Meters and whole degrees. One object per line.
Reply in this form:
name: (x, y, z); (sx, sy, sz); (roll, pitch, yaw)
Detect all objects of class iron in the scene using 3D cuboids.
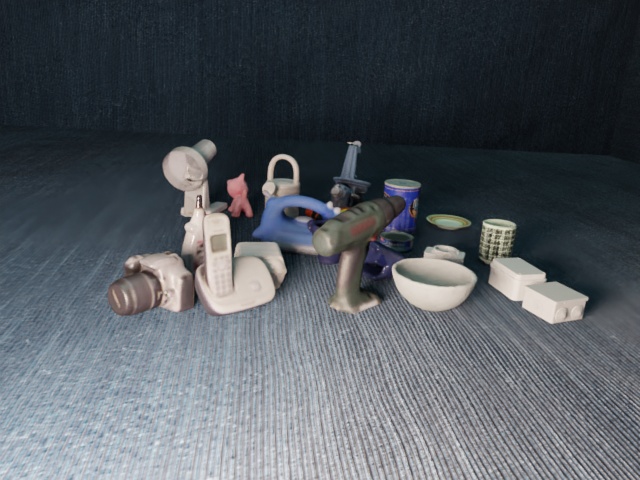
iron: (-0.031, -0.046, 1.417); (0.258, 0.141, 0.118); (5, 18, 5)

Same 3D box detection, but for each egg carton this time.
egg carton: (-0.129, 0.051, 1.210); (0.107, 0.069, 0.150); (0, 18, -12)

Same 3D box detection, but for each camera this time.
camera: (-0.318, 0.076, 1.037); (0.142, 0.101, 0.137); (17, 22, 35)

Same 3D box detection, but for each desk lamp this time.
desk lamp: (-0.350, -0.173, 1.628); (0.117, 0.213, 0.203); (8, 18, 13)

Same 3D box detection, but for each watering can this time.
watering can: (-0.106, -0.145, 1.625); (0.101, 0.194, 0.173); (4, 18, -1)

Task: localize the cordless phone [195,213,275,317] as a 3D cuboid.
cordless phone: (-0.155, 0.038, 1.053); (0.148, 0.185, 0.093); (-12, 24, -41)

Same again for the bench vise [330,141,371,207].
bench vise: (0.099, -0.190, 1.770); (0.121, 0.220, 0.207); (5, 18, 4)

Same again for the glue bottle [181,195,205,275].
glue bottle: (-0.255, -0.011, 1.204); (0.037, 0.173, 0.078); (16, 22, 35)

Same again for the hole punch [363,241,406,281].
hole punch: (0.134, 0.033, 1.288); (0.101, 0.091, 0.108); (-6, 20, -29)

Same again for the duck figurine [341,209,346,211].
duck figurine: (0.062, -0.038, 1.504); (0.077, 0.086, 0.105); (20, 23, 41)

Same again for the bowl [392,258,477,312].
bowl: (0.223, 0.096, 1.136); (0.167, 0.075, 0.167); (4, 18, -1)

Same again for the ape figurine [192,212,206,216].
ape figurine: (-0.289, -0.029, 1.389); (0.076, 0.092, 0.078); (12, 19, 24)

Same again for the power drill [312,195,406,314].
power drill: (0.078, 0.026, 1.103); (0.075, 0.208, 0.230); (20, 24, 41)

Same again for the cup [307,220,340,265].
cup: (0.012, 0.005, 1.343); (0.117, 0.095, 0.092); (18, 23, 38)

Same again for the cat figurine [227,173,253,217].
cat figurine: (-0.238, -0.137, 1.700); (0.067, 0.118, 0.127); (-3, 19, -21)
